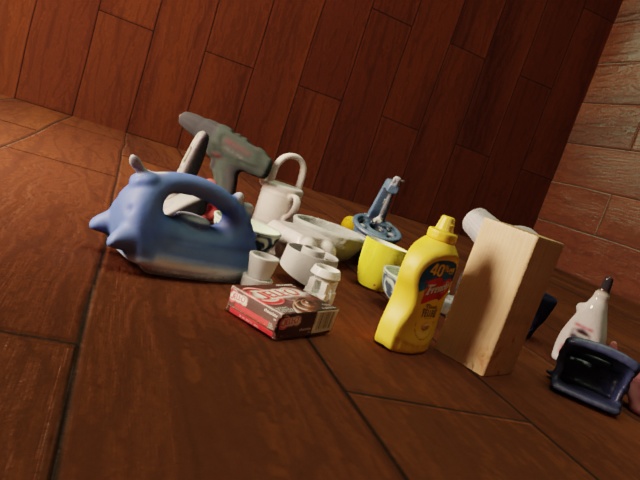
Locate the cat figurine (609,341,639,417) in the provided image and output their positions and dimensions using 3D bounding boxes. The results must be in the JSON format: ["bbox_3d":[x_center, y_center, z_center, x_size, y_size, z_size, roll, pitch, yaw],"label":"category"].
[{"bbox_3d":[0.496,0.202,0.873,0.127,0.118,0.067,25,11,38],"label":"cat figurine"}]

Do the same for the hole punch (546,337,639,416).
[{"bbox_3d":[0.400,0.189,0.844,0.108,0.091,0.101,22,9,21],"label":"hole punch"}]

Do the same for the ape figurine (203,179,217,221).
[{"bbox_3d":[-0.241,-0.084,1.201,0.078,0.092,0.076,14,10,-27],"label":"ape figurine"}]

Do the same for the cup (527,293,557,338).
[{"bbox_3d":[0.403,0.143,1.125,0.091,0.095,0.118,23,10,30],"label":"cup"}]

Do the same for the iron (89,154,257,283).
[{"bbox_3d":[-0.173,-0.025,0.806,0.259,0.141,0.118,11,11,-41],"label":"iron"}]

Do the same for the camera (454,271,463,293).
[{"bbox_3d":[0.375,0.108,1.270,0.136,0.101,0.143,20,9,13],"label":"camera"}]

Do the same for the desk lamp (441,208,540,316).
[{"bbox_3d":[0.306,0.055,1.080,0.118,0.213,0.202,14,10,-27],"label":"desk lamp"}]

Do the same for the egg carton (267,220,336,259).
[{"bbox_3d":[-0.041,0.012,1.092,0.108,0.069,0.149,10,12,-45],"label":"egg carton"}]

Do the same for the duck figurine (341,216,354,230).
[{"bbox_3d":[0.067,-0.021,1.476,0.077,0.086,0.105,24,10,32],"label":"duck figurine"}]

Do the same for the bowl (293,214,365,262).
[{"bbox_3d":[0.011,0.004,1.237,0.167,0.075,0.167,18,9,-3],"label":"bowl"}]

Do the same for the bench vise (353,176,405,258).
[{"bbox_3d":[0.122,-0.054,1.352,0.122,0.220,0.206,14,10,-29],"label":"bench vise"}]

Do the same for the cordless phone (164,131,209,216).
[{"bbox_3d":[-0.242,-0.109,1.046,0.094,0.185,0.147,14,10,-26],"label":"cordless phone"}]

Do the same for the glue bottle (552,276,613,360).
[{"bbox_3d":[0.473,0.144,1.004,0.037,0.173,0.077,9,13,-47],"label":"glue bottle"}]

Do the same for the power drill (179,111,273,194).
[{"bbox_3d":[-0.231,-0.156,1.281,0.229,0.208,0.075,18,9,-2],"label":"power drill"}]

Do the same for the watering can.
[{"bbox_3d":[-0.096,-0.113,1.350,0.172,0.194,0.101,24,10,31],"label":"watering can"}]
